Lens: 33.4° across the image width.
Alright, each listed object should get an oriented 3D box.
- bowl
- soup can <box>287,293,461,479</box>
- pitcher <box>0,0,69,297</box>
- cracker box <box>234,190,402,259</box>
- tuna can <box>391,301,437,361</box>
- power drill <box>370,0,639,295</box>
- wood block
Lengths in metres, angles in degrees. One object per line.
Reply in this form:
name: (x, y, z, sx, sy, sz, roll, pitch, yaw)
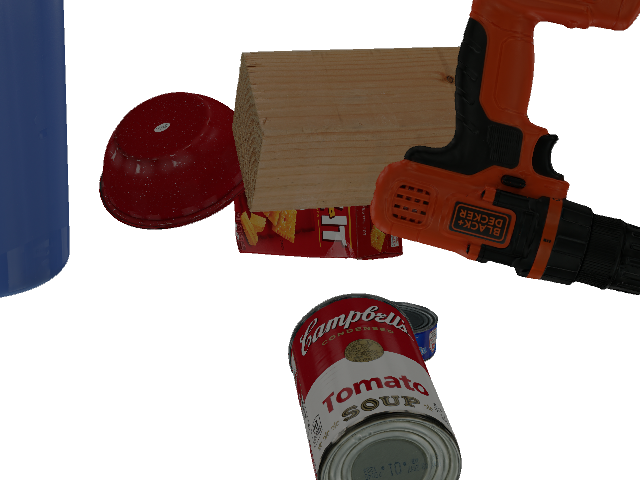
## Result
bowl: (-0.137, -0.086, 0.981, 0.162, 0.162, 0.055, 0, -41, 18)
soup can: (0.024, 0.081, 0.519, 0.068, 0.068, 0.102, 0, 28, -10)
pitcher: (-0.231, -0.085, 0.677, 0.149, 0.243, 0.145, -4, 26, -10)
cracker box: (-0.012, -0.065, 1.144, 0.071, 0.164, 0.214, -8, 6, -38)
tuna can: (0.062, 0.083, 0.957, 0.086, 0.034, 0.086, 1, 15, 0)
power drill: (0.137, -0.070, 0.635, 0.184, 0.188, 0.057, 14, 5, 4)
wood block: (0.043, -0.088, 0.829, 0.206, 0.091, 0.090, -4, -36, -14)
